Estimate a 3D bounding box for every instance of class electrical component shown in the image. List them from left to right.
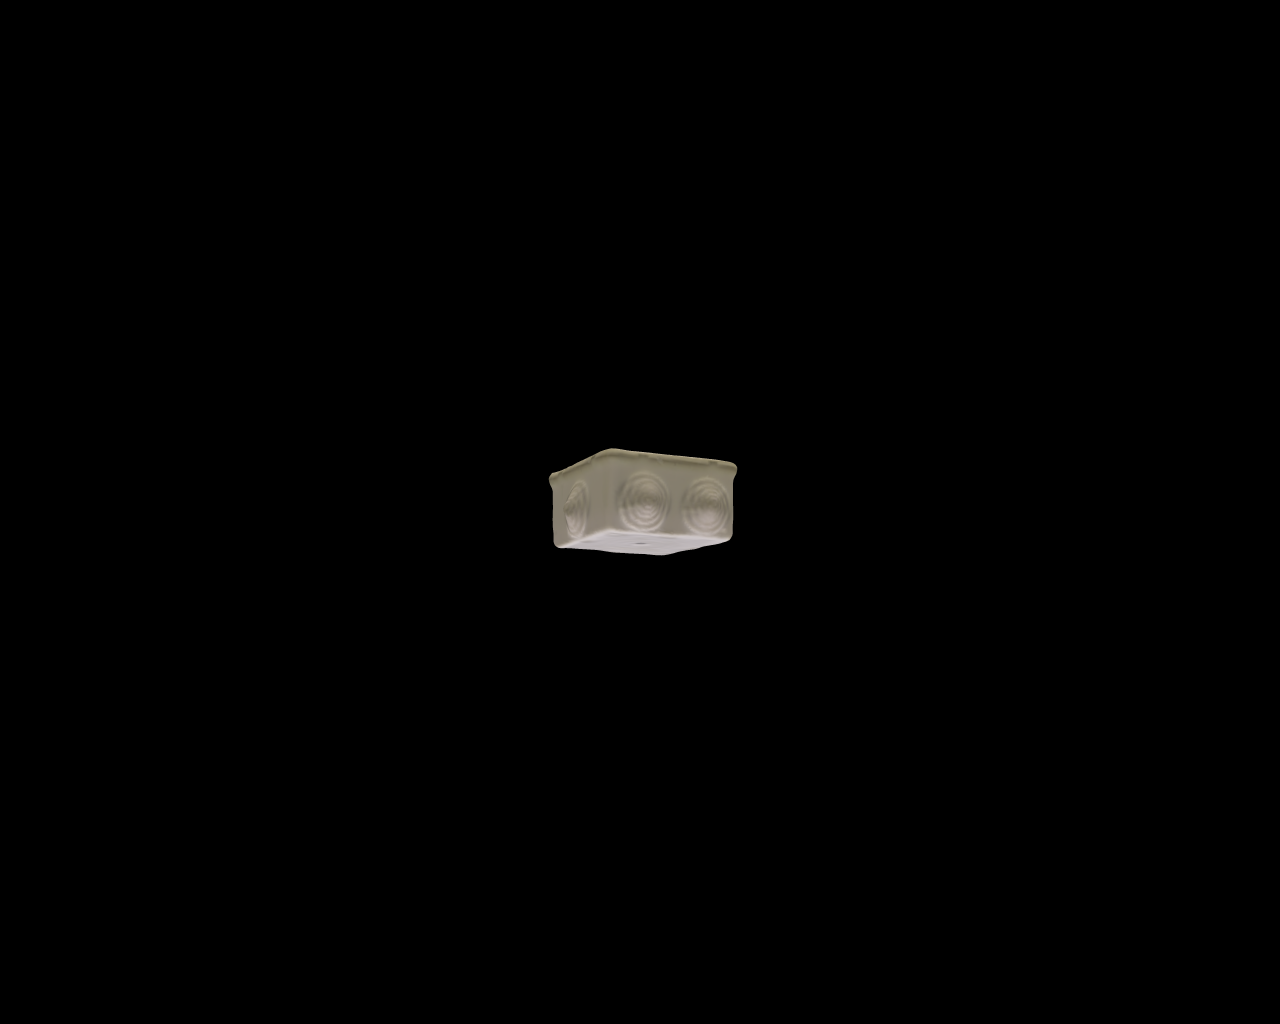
[{"bbox_3d":[0.001,-0.003,0.650,0.100,0.048,0.099,5,-11,-28],"label":"electrical component"}]
